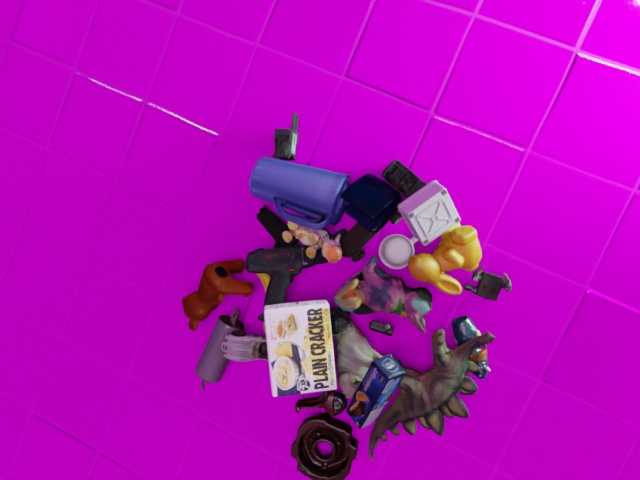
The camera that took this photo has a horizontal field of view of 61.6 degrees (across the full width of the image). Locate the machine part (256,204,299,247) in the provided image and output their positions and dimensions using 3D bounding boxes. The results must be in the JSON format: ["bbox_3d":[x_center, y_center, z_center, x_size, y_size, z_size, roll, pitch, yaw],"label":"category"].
[{"bbox_3d":[-0.115,-0.030,1.422,0.084,0.039,0.139,-42,85,16],"label":"machine part"}]

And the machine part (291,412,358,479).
[{"bbox_3d":[0.013,0.543,1.404,0.180,0.056,0.179,1,93,12],"label":"machine part"}]

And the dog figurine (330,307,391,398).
[{"bbox_3d":[0.061,0.286,1.373,0.191,0.121,0.172,42,98,23],"label":"dog figurine"}]

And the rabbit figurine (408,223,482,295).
[{"bbox_3d":[0.289,0.049,1.286,0.173,0.122,0.162,-25,120,-14],"label":"rabbit figurine"}]

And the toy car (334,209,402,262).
[{"bbox_3d":[0.125,-0.034,1.358,0.202,0.053,0.089,-45,65,7],"label":"toy car"}]

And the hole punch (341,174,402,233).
[{"bbox_3d":[0.123,-0.098,1.295,0.142,0.092,0.116,37,83,25],"label":"hole punch"}]

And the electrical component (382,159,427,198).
[{"bbox_3d":[0.218,-0.132,1.302,0.134,0.115,0.058,43,102,10],"label":"electrical component"}]

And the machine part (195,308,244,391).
[{"bbox_3d":[-0.271,0.293,1.449,0.079,0.079,0.243,26,99,11],"label":"machine part"}]

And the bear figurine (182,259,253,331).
[{"bbox_3d":[-0.283,0.149,1.439,0.195,0.132,0.120,-57,46,33],"label":"bear figurine"}]

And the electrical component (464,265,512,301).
[{"bbox_3d":[0.411,0.106,1.302,0.102,0.045,0.078,24,95,11],"label":"electrical component"}]

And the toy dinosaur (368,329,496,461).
[{"bbox_3d":[0.251,0.375,1.313,0.471,0.105,0.198,-44,83,24],"label":"toy dinosaur"}]

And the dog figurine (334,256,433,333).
[{"bbox_3d":[0.167,0.157,1.331,0.219,0.108,0.191,46,100,5],"label":"dog figurine"}]

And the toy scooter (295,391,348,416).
[{"bbox_3d":[-0.021,0.382,1.398,0.135,0.075,0.183,-24,91,13],"label":"toy scooter"}]

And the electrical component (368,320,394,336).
[{"bbox_3d":[0.152,0.219,1.342,0.063,0.094,0.021,16,75,11],"label":"electrical component"}]

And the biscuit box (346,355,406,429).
[{"bbox_3d":[0.130,0.363,1.284,0.063,0.059,0.202,48,132,34],"label":"biscuit box"}]

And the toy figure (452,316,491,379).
[{"bbox_3d":[0.373,0.262,1.310,0.058,0.064,0.154,-24,92,-26],"label":"toy figure"}]

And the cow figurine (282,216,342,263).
[{"bbox_3d":[-0.002,-0.002,1.352,0.167,0.098,0.068,33,123,21],"label":"cow figurine"}]

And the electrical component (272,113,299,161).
[{"bbox_3d":[-0.086,-0.267,1.387,0.048,0.075,0.119,6,98,12],"label":"electrical component"}]

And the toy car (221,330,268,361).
[{"bbox_3d":[-0.157,0.281,1.403,0.202,0.056,0.073,5,109,-10],"label":"toy car"}]

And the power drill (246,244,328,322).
[{"bbox_3d":[-0.078,0.113,1.377,0.232,0.086,0.207,4,93,-6],"label":"power drill"}]
